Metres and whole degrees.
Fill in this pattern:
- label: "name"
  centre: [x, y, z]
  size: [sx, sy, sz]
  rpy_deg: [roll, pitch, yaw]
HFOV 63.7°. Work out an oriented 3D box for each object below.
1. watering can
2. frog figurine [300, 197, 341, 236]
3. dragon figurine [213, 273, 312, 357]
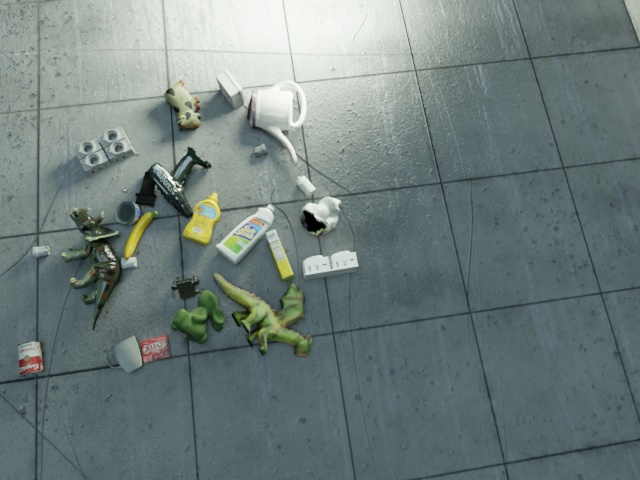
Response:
- label: "watering can"
  centre: [-0.168, -0.459, 1.972]
  size: [0.224, 0.102, 0.352]
  rpy_deg: [4, 73, -1]
- label: "frog figurine"
  centre: [0.006, -0.095, 1.891]
  size: [0.138, 0.120, 0.163]
  rpy_deg: [20, 39, 11]
- label: "dragon figurine"
  centre: [-0.168, 0.237, 1.766]
  size: [0.245, 0.121, 0.412]
  rpy_deg: [-30, 85, -19]
